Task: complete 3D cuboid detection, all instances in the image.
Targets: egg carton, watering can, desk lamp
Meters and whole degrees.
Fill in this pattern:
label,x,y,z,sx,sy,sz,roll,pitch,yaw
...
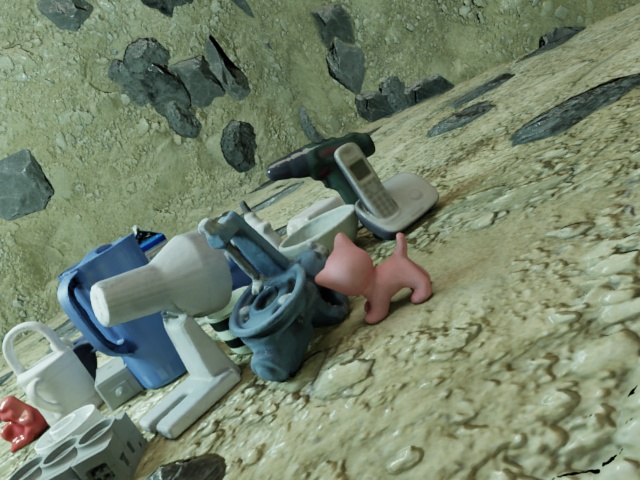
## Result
label,x,y,z,sx,sy,sz,roll,pitch,yaw
egg carton,-0.002,-0.043,1.311,0.150,0.069,0.107,-37,14,-30
watering can,-0.475,0.229,1.007,0.101,0.194,0.172,-34,13,-20
desk lamp,-0.194,0.116,0.776,0.117,0.214,0.204,-15,20,49

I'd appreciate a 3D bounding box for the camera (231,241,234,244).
label,x,y,z,sx,sy,sz,roll,pitch,yaw
camera,-0.188,0.015,1.430,0.136,0.101,0.143,-16,19,47

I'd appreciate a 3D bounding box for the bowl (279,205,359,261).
label,x,y,z,sx,sy,sz,roll,pitch,yaw
bowl,0.010,0.004,1.085,0.167,0.075,0.167,-28,13,7

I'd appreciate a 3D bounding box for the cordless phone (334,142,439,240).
label,x,y,z,sx,sy,sz,roll,pitch,yaw
cordless phone,0.115,-0.106,1.024,0.148,0.185,0.094,-36,14,-28

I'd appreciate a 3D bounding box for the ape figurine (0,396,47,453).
label,x,y,z,sx,sy,sz,roll,pitch,yaw
ape figurine,-0.543,0.322,1.031,0.077,0.092,0.076,-19,16,39

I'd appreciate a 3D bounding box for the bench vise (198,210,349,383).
label,x,y,z,sx,sy,sz,roll,pitch,yaw
bench vise,-0.067,0.046,0.751,0.121,0.220,0.207,-25,13,20

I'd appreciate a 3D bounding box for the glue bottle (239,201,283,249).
label,x,y,z,sx,sy,sz,roll,pitch,yaw
glue bottle,-0.116,-0.005,1.175,0.078,0.173,0.037,-19,17,40

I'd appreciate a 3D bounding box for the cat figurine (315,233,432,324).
label,x,y,z,sx,sy,sz,roll,pitch,yaw
cat figurine,0.063,0.039,0.727,0.127,0.118,0.067,-28,13,9

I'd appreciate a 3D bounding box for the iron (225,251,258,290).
label,x,y,z,sx,sy,sz,roll,pitch,yaw
iron,-0.151,0.066,1.047,0.119,0.141,0.257,-33,13,-14

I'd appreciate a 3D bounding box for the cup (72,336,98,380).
label,x,y,z,sx,sy,sz,roll,pitch,yaw
cup,-0.476,0.250,1.160,0.117,0.095,0.092,-26,13,18

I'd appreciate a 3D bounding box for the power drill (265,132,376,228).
label,x,y,z,sx,sy,sz,roll,pitch,yaw
power drill,0.030,-0.116,1.202,0.229,0.208,0.075,-31,13,-4
